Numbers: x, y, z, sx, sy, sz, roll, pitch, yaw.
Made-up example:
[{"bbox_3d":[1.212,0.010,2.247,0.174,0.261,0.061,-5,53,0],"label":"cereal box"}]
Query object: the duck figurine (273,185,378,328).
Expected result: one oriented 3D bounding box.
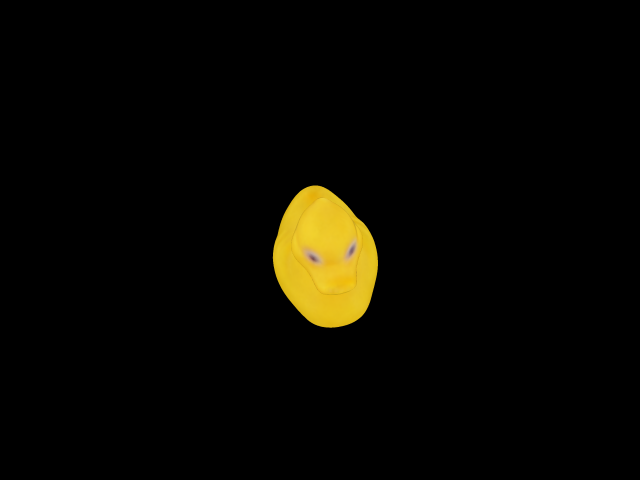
[{"bbox_3d":[0.004,0.001,0.400,0.077,0.086,0.104,-11,66,-4],"label":"duck figurine"}]
